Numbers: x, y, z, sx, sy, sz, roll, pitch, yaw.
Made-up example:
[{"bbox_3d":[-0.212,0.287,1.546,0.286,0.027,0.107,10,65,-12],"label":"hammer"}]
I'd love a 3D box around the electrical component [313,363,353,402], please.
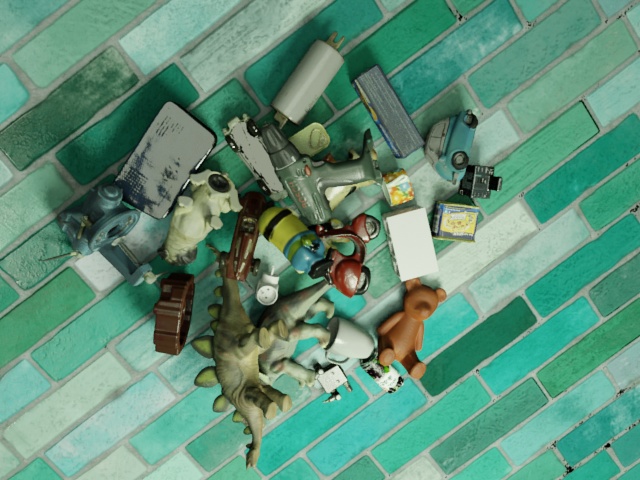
[{"bbox_3d":[0.025,0.334,1.271,0.078,0.045,0.102,-26,102,1],"label":"electrical component"}]

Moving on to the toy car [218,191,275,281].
[{"bbox_3d":[-0.157,-0.012,1.144,0.089,0.053,0.202,15,68,-8],"label":"toy car"}]

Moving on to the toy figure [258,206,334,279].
[{"bbox_3d":[-0.052,0.001,1.090,0.082,0.089,0.180,-50,63,21],"label":"toy figure"}]

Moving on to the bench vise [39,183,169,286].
[{"bbox_3d":[-0.428,0.009,1.093,0.240,0.129,0.223,47,115,5],"label":"bench vise"}]

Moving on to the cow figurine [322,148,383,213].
[{"bbox_3d":[0.048,-0.127,1.165,0.127,0.085,0.195,43,97,-14],"label":"cow figurine"}]

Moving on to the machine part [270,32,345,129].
[{"bbox_3d":[-0.027,-0.327,1.123,0.079,0.079,0.243,35,94,-11],"label":"machine part"}]

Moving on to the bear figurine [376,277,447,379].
[{"bbox_3d":[0.214,0.193,1.224,0.120,0.132,0.195,28,103,-14],"label":"bear figurine"}]

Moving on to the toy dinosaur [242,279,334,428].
[{"bbox_3d":[-0.084,0.218,1.207,0.192,0.131,0.404,18,92,-9],"label":"toy dinosaur"}]

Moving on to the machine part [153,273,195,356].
[{"bbox_3d":[-0.309,0.154,1.142,0.056,0.179,0.179,8,100,-4],"label":"machine part"}]

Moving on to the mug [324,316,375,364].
[{"bbox_3d":[0.066,0.242,1.242,0.107,0.081,0.109,20,99,-16],"label":"mug"}]

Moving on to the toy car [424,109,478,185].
[{"bbox_3d":[0.279,-0.206,1.168,0.103,0.109,0.161,12,91,10],"label":"toy car"}]

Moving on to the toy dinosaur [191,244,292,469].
[{"bbox_3d":[-0.172,0.221,1.112,0.199,0.105,0.471,-14,71,25],"label":"toy dinosaur"}]

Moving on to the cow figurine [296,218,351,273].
[{"bbox_3d":[-0.002,-0.004,1.195,0.167,0.068,0.098,-32,97,0],"label":"cow figurine"}]

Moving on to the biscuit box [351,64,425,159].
[{"bbox_3d":[0.146,-0.273,1.160,0.063,0.059,0.202,-33,102,-1],"label":"biscuit box"}]

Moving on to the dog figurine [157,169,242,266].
[{"bbox_3d":[-0.264,-0.046,1.149,0.121,0.172,0.190,43,135,-3],"label":"dog figurine"}]

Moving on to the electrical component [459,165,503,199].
[{"bbox_3d":[0.352,-0.126,1.180,0.048,0.119,0.074,4,103,-7],"label":"electrical component"}]

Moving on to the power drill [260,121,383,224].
[{"bbox_3d":[0.012,-0.152,1.065,0.207,0.086,0.231,-19,114,3],"label":"power drill"}]

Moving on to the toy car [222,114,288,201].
[{"bbox_3d":[-0.129,-0.175,1.154,0.073,0.056,0.201,-34,101,7],"label":"toy car"}]

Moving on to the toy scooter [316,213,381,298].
[{"bbox_3d":[0.047,0.027,1.132,0.135,0.075,0.183,11,92,-13],"label":"toy scooter"}]

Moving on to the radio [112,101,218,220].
[{"bbox_3d":[-0.323,-0.163,1.127,0.131,0.073,0.229,34,97,-12],"label":"radio"}]
